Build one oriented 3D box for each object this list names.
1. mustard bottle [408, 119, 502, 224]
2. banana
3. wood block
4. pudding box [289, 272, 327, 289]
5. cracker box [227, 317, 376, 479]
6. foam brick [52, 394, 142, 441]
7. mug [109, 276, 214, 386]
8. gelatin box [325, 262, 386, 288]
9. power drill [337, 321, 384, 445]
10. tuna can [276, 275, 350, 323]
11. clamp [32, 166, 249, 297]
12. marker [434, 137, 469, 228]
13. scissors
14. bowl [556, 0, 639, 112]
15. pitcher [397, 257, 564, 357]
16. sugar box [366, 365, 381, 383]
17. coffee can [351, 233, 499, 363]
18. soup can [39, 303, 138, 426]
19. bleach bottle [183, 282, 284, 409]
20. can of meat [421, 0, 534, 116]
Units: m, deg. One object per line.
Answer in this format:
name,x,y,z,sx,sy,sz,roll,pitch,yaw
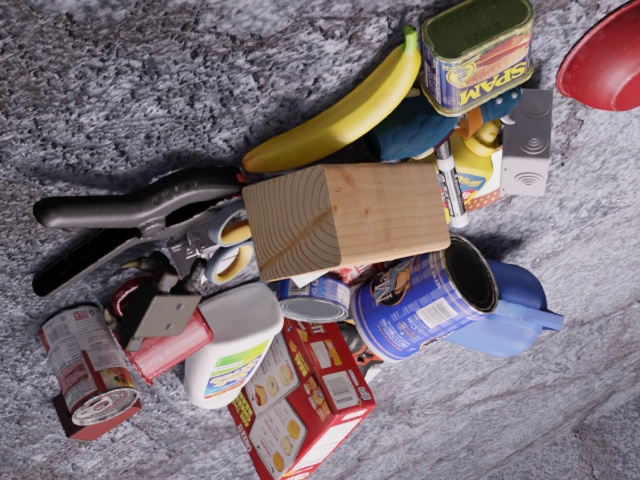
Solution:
mustard bottle,0.128,-0.063,1.134,0.096,0.058,0.192,8,138,-35
banana,0.020,-0.115,0.947,0.198,0.037,0.069,-39,136,18
wood block,0.031,-0.020,1.008,0.091,0.090,0.205,-13,177,33
pudding box,-0.007,0.001,1.140,0.090,0.039,0.113,-30,154,3
cracker box,-0.032,0.194,1.337,0.071,0.164,0.214,-8,148,-35
foam brick,-0.254,0.188,1.220,0.078,0.053,0.051,-35,155,12
mug,-0.165,0.079,1.074,0.081,0.093,0.117,-32,131,-5
gelatin box,0.036,0.026,1.244,0.073,0.030,0.089,-28,157,-4
power drill,0.020,0.188,1.439,0.184,0.057,0.188,15,108,-51
tuna can,-0.009,0.067,1.226,0.086,0.033,0.086,6,159,2
clamp,-0.161,-0.015,0.939,0.209,0.036,0.165,-20,162,-30
marker,0.131,-0.061,1.076,0.020,0.020,0.121,-26,132,-6
scissors,-0.047,-0.009,1.029,0.201,0.016,0.096,-11,131,-58
bowl,0.331,-0.185,1.120,0.162,0.055,0.162,-24,156,-12
pitcher,0.203,0.081,1.404,0.149,0.145,0.242,-37,152,24
sugar box,-0.002,0.205,1.538,0.175,0.048,0.093,-4,144,-49
coffee can,0.121,0.069,1.241,0.141,0.103,0.102,-33,158,32
soup can,-0.230,0.122,1.056,0.068,0.102,0.068,-24,155,-12
bleach bottle,-0.111,0.143,1.278,0.102,0.068,0.251,-19,156,-19
can of meat,0.139,-0.169,0.943,0.102,0.057,0.084,-27,153,-6
